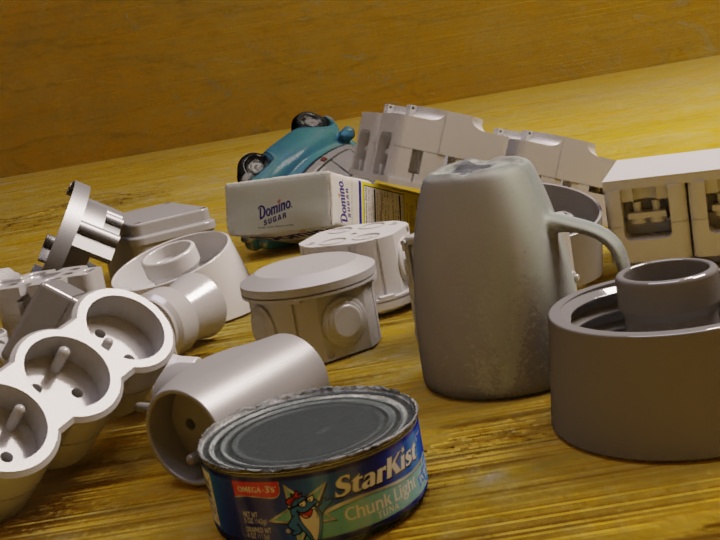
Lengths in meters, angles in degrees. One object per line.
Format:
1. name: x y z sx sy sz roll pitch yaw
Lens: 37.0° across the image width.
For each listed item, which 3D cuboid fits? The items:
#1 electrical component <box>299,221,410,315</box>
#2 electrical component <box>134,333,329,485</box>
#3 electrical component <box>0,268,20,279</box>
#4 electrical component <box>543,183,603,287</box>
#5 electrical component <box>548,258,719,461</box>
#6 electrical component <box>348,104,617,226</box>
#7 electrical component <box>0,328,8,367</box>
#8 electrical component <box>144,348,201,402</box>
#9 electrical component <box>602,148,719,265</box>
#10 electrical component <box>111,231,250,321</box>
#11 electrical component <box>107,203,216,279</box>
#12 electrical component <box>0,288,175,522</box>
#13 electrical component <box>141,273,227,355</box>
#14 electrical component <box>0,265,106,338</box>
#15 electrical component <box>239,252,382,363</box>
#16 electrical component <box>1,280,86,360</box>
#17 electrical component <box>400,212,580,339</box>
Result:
1. electrical component: 0.000 0.000 0.710 0.080 0.051 0.080 -9 12 2
2. electrical component: -0.067 0.061 0.489 0.079 0.044 0.077 -2 14 35
3. electrical component: -0.316 0.022 0.910 0.035 0.035 0.061 -2 16 34
4. electrical component: 0.105 -0.019 0.681 0.099 0.064 0.099 -9 12 2
5. electrical component: 0.129 0.029 0.441 0.108 0.060 0.108 -10 11 2
6. electrical component: 0.098 -0.086 0.855 0.186 0.060 0.105 10 6 -18
7. electrical component: -0.245 0.060 0.627 0.079 0.044 0.077 -5 9 -21
8. electrical component: -0.115 0.053 0.572 0.062 0.048 0.048 2 14 14
9. electrical component: 0.238 -0.042 0.685 0.150 0.061 0.089 -5 13 21
10. electrical component: -0.126 0.015 0.773 0.099 0.064 0.099 -17 22 7
11. electrical component: -0.178 -0.023 0.952 0.078 0.057 0.113 -16 13 -27
12. electrical component: -0.147 0.069 0.496 0.073 0.052 0.138 -53 -5 35
13. electrical component: -0.117 0.030 0.679 0.045 0.045 0.055 -4 13 27
14. electrical component: -0.205 0.032 0.711 0.078 0.057 0.058 -7 11 11
15. electrical component: -0.027 0.021 0.631 0.080 0.051 0.080 -9 12 2
16. electrical component: -0.157 0.044 0.626 0.076 0.047 0.083 29 -4 -8
17. electrical component: 0.081 0.003 0.603 0.096 0.061 0.061 -2 14 34
